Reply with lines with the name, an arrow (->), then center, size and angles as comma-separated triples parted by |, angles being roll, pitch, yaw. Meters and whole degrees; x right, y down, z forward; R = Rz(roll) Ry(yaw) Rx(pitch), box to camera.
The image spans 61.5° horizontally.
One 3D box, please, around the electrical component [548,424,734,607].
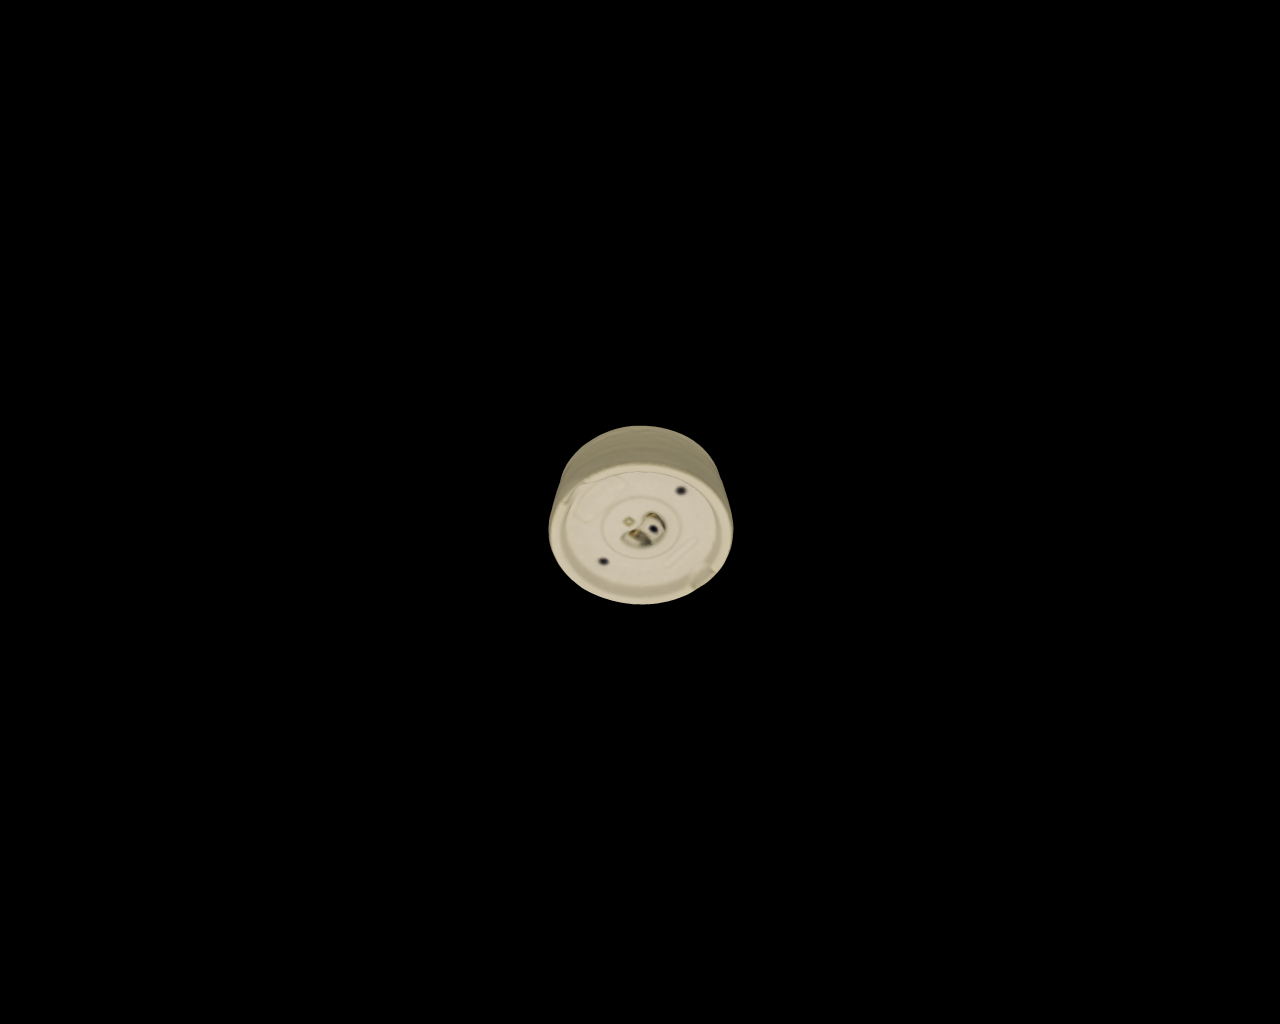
electrical component -> 0.001, -0.003, 0.650 | 0.108, 0.108, 0.060 | 0, 37, 0
